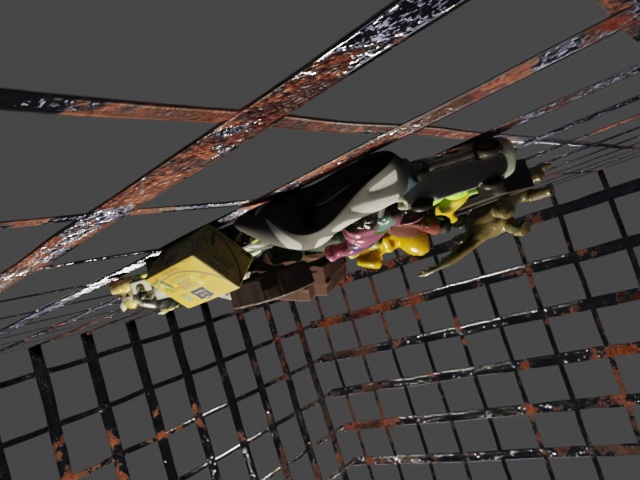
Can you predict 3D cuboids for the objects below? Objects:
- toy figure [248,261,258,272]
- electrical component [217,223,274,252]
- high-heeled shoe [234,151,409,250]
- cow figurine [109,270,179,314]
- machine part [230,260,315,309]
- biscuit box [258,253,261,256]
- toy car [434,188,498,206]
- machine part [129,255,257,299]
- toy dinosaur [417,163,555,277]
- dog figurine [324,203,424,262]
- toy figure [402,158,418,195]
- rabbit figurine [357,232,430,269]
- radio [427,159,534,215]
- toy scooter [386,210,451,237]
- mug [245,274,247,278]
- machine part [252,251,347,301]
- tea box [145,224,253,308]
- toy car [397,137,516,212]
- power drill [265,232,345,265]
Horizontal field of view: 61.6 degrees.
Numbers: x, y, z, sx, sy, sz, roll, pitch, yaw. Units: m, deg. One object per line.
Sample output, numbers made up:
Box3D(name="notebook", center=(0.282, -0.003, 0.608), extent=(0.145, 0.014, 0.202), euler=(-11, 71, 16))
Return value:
Box3D(name="toy figure", center=(-0.225, 0.061, 1.131), extent=(0.180, 0.082, 0.089), euler=(-15, 165, 21))
Box3D(name="electrical component", center=(-0.120, -0.006, 0.938), extent=(0.075, 0.047, 0.119), euler=(-19, 175, 20))
Box3D(name="high-heeled shoe", center=(-0.005, -0.057, 0.730), extent=(0.249, 0.086, 0.145), euler=(-8, 151, 0))
Box3D(name="cow figurine", center=(-0.368, 0.115, 1.132), extent=(0.068, 0.098, 0.167), euler=(-13, 178, 29))
Box3D(name="machine part", center=(-0.102, 0.090, 1.117), extent=(0.179, 0.056, 0.179), euler=(-18, -178, 1))
Box3D(name="biscuit box", center=(-0.182, 0.068, 1.449), extent=(0.203, 0.059, 0.063), euler=(-17, 175, -2))
Box3D(name="toy car", center=(0.294, -0.115, 1.132), extent=(0.089, 0.053, 0.202), euler=(7, 164, -23))
Box3D(name="machine part", center=(-0.239, 0.054, 1.027), extent=(0.243, 0.079, 0.079), euler=(-15, 174, -15))
Box3D(name="toy dinosaur", center=(0.432, -0.060, 1.358), extent=(0.471, 0.105, 0.199), euler=(-41, -162, -21))
Box3D(name="dog figurine", center=(0.101, -0.043, 0.984), extent=(0.219, 0.108, 0.191), euler=(-26, 170, 42))
Box3D(name="toy figure", center=(0.069, -0.073, 0.805), extent=(0.154, 0.064, 0.058), euler=(-24, -160, 27))
Box3D(name="rabbit figurine", center=(0.175, -0.010, 1.276), extent=(0.173, 0.162, 0.122), euler=(4, 178, 13))
Box3D(name="radio", center=(0.362, -0.113, 1.254), extent=(0.131, 0.073, 0.230), euler=(-14, 173, -43))
Box3D(name="toy scooter", center=(0.174, -0.048, 1.130), extent=(0.135, 0.075, 0.184), euler=(-5, -160, -25))
Box3D(name="mug", center=(-0.223, 0.073, 1.230), extent=(0.107, 0.080, 0.110), euler=(-10, -169, -8))
Box3D(name="machine part", center=(-0.050, 0.066, 1.306), extent=(0.201, 0.087, 0.201), euler=(1, -157, 25))
Box3D(name="tea box", center=(-0.201, 0.047, 0.884), extent=(0.170, 0.098, 0.068), euler=(-26, -145, 45))
Box3D(name="toy car", center=(0.205, -0.102, 0.837), extent=(0.202, 0.073, 0.056), euler=(-17, -148, 2))
Box3D(name="power drill", center=(-0.002, -0.003, 1.152), extent=(0.232, 0.086, 0.207), euler=(-9, -174, 38))
